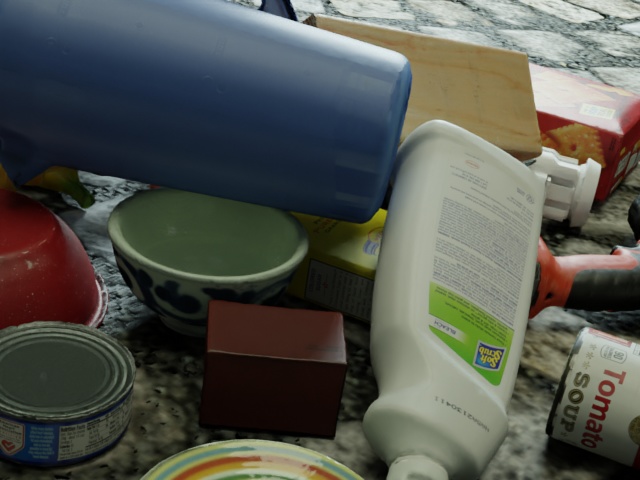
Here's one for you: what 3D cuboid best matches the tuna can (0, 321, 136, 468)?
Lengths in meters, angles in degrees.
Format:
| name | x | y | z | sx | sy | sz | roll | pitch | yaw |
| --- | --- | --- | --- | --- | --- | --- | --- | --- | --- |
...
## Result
| name | x | y | z | sx | sy | sz | roll | pitch | yaw |
| --- | --- | --- | --- | --- | --- | --- | --- | --- | --- |
| tuna can | -0.140 | 0.079 | 0.557 | 0.086 | 0.034 | 0.086 | 8 | 28 | -4 |

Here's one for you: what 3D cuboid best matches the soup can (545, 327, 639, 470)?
| name | x | y | z | sx | sy | sz | roll | pitch | yaw |
| --- | --- | --- | --- | --- | --- | --- | --- | --- | --- |
| soup can | 0.185 | 0.096 | 0.596 | 0.102 | 0.068 | 0.068 | 19 | 29 | 18 |

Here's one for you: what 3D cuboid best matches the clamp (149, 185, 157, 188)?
| name | x | y | z | sx | sy | sz | roll | pitch | yaw |
| --- | --- | --- | --- | --- | --- | --- | --- | --- | --- |
| clamp | -0.051 | -0.080 | 0.864 | 0.164 | 0.036 | 0.209 | 37 | 42 | 9 |

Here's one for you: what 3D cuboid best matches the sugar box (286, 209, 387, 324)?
| name | x | y | z | sx | sy | sz | roll | pitch | yaw |
| --- | --- | --- | --- | --- | --- | --- | --- | --- | --- |
| sugar box | -0.005 | 0.001 | 0.737 | 0.176 | 0.048 | 0.093 | 21 | 30 | 17 |

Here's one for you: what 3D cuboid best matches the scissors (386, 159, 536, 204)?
| name | x | y | z | sx | sy | sz | roll | pitch | yaw |
| --- | --- | --- | --- | --- | --- | --- | --- | --- | --- |
| scissors | 0.096 | -0.041 | 0.784 | 0.096 | 0.016 | 0.201 | -4 | -4 | 3 |

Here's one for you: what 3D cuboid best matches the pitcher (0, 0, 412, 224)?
| name | x | y | z | sx | sy | sz | roll | pitch | yaw |
| --- | --- | --- | --- | --- | --- | --- | --- | --- | --- |
| pitcher | -0.069 | -0.099 | 0.657 | 0.243 | 0.149 | 0.145 | 14 | 32 | 0 |

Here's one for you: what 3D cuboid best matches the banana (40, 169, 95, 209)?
| name | x | y | z | sx | sy | sz | roll | pitch | yaw |
| --- | --- | --- | --- | --- | --- | --- | --- | --- | --- |
| banana | -0.263 | -0.058 | 0.771 | 0.197 | 0.037 | 0.069 | 3 | 28 | -14 |

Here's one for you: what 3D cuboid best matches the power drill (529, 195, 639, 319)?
| name | x | y | z | sx | sy | sz | roll | pitch | yaw |
| --- | --- | --- | --- | --- | --- | --- | --- | --- | --- |
| power drill | 0.207 | 0.010 | 0.774 | 0.187 | 0.057 | 0.184 | 5 | 29 | -10 |

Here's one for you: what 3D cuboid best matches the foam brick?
| name | x | y | z | sx | sy | sz | roll | pitch | yaw |
| --- | --- | --- | --- | --- | --- | --- | --- | --- | --- |
| foam brick | -0.027 | 0.071 | 0.591 | 0.078 | 0.051 | 0.053 | 7 | 29 | -6 |

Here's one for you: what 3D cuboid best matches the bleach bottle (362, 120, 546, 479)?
| name | x | y | z | sx | sy | sz | roll | pitch | yaw |
| --- | --- | --- | --- | --- | --- | --- | --- | --- | --- |
| bleach bottle | 0.068 | 0.042 | 0.612 | 0.102 | 0.068 | 0.250 | 28 | 45 | -8 |

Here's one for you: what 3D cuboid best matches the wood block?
| name | x | y | z | sx | sy | sz | roll | pitch | yaw |
| --- | --- | --- | --- | --- | --- | --- | --- | --- | --- |
| wood block | 0.060 | -0.100 | 0.814 | 0.205 | 0.090 | 0.091 | 3 | -16 | -35 |

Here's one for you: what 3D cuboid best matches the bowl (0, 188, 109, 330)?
| name | x | y | z | sx | sy | sz | roll | pitch | yaw |
| --- | --- | --- | --- | --- | --- | --- | --- | --- | --- |
| bowl | -0.207 | 0.012 | 0.640 | 0.162 | 0.055 | 0.162 | 8 | 28 | -4 |

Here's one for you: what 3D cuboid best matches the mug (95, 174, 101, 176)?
| name | x | y | z | sx | sy | sz | roll | pitch | yaw |
| --- | --- | --- | --- | --- | --- | --- | --- | --- | --- |
| mug | -0.164 | -0.103 | 0.791 | 0.117 | 0.081 | 0.093 | 11 | 49 | 32 |

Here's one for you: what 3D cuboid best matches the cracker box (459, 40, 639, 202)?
| name | x | y | z | sx | sy | sz | roll | pitch | yaw |
| --- | --- | --- | --- | --- | --- | --- | --- | --- | --- |
| cracker box | 0.189 | -0.118 | 0.989 | 0.214 | 0.072 | 0.164 | 22 | 26 | 21 |

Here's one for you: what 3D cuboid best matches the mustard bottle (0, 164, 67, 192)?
| name | x | y | z | sx | sy | sz | roll | pitch | yaw |
| --- | --- | --- | --- | --- | --- | --- | --- | --- | --- |
| mustard bottle | -0.260 | -0.054 | 0.701 | 0.191 | 0.096 | 0.058 | -3 | 29 | -23 |

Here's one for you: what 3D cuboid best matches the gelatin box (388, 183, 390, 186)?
| name | x | y | z | sx | sy | sz | roll | pitch | yaw |
| --- | --- | --- | --- | --- | --- | --- | --- | --- | --- |
| gelatin box | 0.026 | -0.075 | 0.859 | 0.089 | 0.073 | 0.030 | -14 | -6 | -38 |
